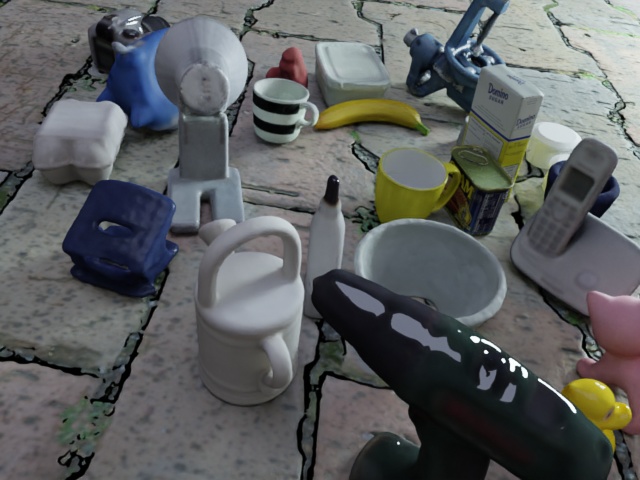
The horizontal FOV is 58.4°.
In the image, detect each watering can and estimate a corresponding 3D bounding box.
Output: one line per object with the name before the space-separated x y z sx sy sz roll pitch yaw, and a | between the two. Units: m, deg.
watering can | -0.070 0.052 0.527 0.172 0.194 0.101 34 48 26

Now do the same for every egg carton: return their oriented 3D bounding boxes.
egg carton | -0.328 -0.139 0.792 0.107 0.069 0.150 1 42 -7

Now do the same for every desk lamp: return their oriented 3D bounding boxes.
desk lamp | -0.145 -0.151 0.726 0.118 0.213 0.203 -4 43 -12

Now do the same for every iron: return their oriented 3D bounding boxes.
iron | -0.225 -0.276 0.906 0.118 0.141 0.259 29 46 22

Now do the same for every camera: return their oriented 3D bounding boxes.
camera | -0.312 -0.351 1.006 0.143 0.101 0.137 26 45 20

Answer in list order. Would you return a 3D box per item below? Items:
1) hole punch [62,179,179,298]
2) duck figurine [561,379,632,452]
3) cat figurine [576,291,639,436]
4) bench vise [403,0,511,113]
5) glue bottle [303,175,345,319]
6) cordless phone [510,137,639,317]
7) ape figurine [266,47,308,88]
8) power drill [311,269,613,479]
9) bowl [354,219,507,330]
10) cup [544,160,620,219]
hole punch | -0.221 -0.003 0.642 0.108 0.091 0.101 16 42 9
duck figurine | 0.234 0.162 0.533 0.104 0.086 0.077 12 42 5
cat figurine | 0.319 0.112 0.578 0.067 0.118 0.127 -10 45 -19
bench vise | 0.237 -0.334 0.984 0.207 0.220 0.122 19 43 12
glue bottle | 0.006 0.002 0.610 0.037 0.173 0.078 4 42 -4
cordless phone | 0.318 -0.014 0.667 0.094 0.185 0.147 -28 53 -33
ape figurine | -0.051 -0.286 0.981 0.076 0.092 0.077 -25 51 -31
power drill | 0.084 0.142 0.441 0.229 0.208 0.076 24 44 18
bowl | 0.116 0.055 0.642 0.167 0.075 0.167 5 42 -4
cup | 0.350 -0.054 0.785 0.091 0.095 0.118 31 47 24
